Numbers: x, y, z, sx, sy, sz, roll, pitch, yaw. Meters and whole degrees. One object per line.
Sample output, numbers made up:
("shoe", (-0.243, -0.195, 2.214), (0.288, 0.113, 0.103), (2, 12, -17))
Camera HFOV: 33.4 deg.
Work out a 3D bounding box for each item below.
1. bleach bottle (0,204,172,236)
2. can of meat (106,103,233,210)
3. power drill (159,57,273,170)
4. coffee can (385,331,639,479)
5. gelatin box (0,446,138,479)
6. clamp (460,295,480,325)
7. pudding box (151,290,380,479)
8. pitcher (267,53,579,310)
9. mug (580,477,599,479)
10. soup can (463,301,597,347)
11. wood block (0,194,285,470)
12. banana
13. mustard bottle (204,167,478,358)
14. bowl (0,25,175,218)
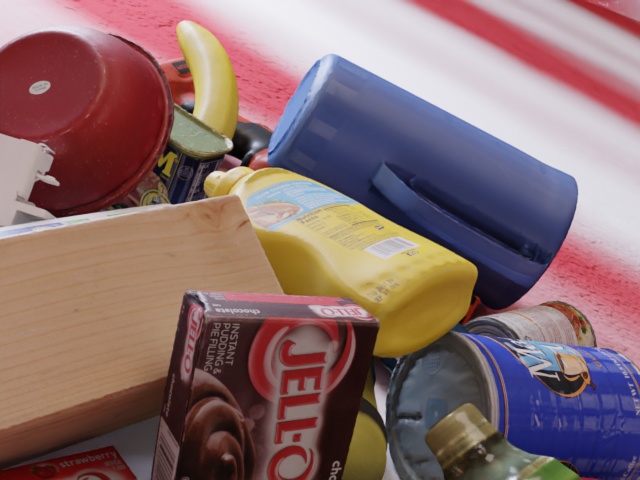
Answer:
("bleach bottle", (-0.167, 0.033, 0.627), (0.250, 0.068, 0.103), (-10, 41, -47))
("can of meat", (-0.127, -0.057, 0.813), (0.102, 0.084, 0.057), (34, 26, 20))
("power drill", (-0.064, -0.107, 1.004), (0.188, 0.057, 0.184), (31, 26, 15))
("coffee can", (0.127, 0.114, 0.678), (0.140, 0.103, 0.103), (9, 29, -31))
("gelatin box", (-0.118, 0.136, 0.498), (0.089, 0.030, 0.073), (-3, 35, -45))
("clamp", (0.046, 0.014, 0.863), (0.171, 0.039, 0.120), (36, -3, -5))
("pudding box", (-0.028, 0.081, 0.509), (0.089, 0.113, 0.039), (4, 19, -27))
("pitcher", (0.083, -0.049, 0.883), (0.242, 0.149, 0.145), (28, 65, -12))
("mug", (0.169, 0.179, 0.617), (0.081, 0.093, 0.117), (10, -2, -18))
("soup can", (0.153, 0.085, 0.801), (0.102, 0.069, 0.069), (-6, 38, -47))
("wood block", (-0.125, 0.049, 0.535), (0.205, 0.090, 0.091), (-14, 71, -43))
("banana", (-0.103, -0.119, 0.912), (0.069, 0.037, 0.197), (9, 52, -4))
("mustard bottle", (-0.004, 0.001, 0.659), (0.192, 0.058, 0.096), (31, 35, 35))
("bowl", (-0.188, -0.096, 0.754), (0.162, 0.162, 0.055), (34, -15, 21))
